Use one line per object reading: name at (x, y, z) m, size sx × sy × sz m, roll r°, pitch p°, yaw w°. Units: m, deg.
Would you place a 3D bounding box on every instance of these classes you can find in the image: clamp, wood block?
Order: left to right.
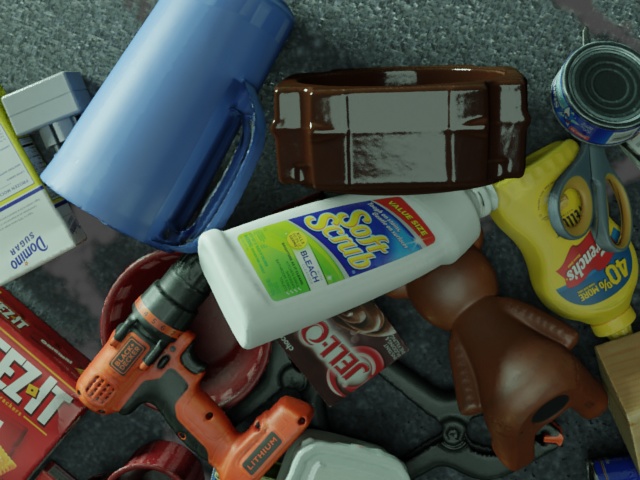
clamp at (-0.032, 0.133, 1.013) m, size 0.120 × 0.039 × 0.171 m, roll 9°, pitch 94°, yaw 2°
clamp at (0.120, 0.168, 1.004) m, size 0.210 × 0.036 × 0.164 m, roll -5°, pitch 100°, yaw 10°
wood block at (0.357, 0.117, 0.926) m, size 0.206 × 0.091 × 0.090 m, roll -19°, pitch 128°, yaw 6°

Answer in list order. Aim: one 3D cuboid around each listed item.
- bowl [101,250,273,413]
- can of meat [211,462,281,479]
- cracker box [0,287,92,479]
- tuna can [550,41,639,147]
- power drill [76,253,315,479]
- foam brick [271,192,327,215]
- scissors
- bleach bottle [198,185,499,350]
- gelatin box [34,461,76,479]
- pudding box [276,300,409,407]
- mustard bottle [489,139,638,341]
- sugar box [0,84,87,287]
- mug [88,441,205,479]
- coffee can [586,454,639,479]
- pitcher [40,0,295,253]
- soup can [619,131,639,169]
bowl at (-0.121, 0.082, 1.004) m, size 0.162 × 0.055 × 0.162 m, roll 1°, pitch 100°, yaw 6°
can of meat at (-0.062, 0.258, 1.028) m, size 0.102 × 0.057 × 0.084 m, roll 15°, pitch 98°, yaw 2°
cracker box at (-0.335, 0.169, 1.032) m, size 0.164 × 0.072 × 0.214 m, roll 40°, pitch 100°, yaw -2°
tuna can at (0.241, -0.124, 0.903) m, size 0.086 × 0.034 × 0.086 m, roll 2°, pitch 70°, yaw -5°
power drill at (-0.098, 0.121, 0.952) m, size 0.187 × 0.057 × 0.184 m, roll 40°, pitch 100°, yaw 0°
foam brick at (-0.006, 0.001, 0.981) m, size 0.053 × 0.051 × 0.078 m, roll -22°, pitch 97°, yaw 8°
scissors at (0.222, -0.084, 0.920) m, size 0.096 × 0.016 × 0.202 m, roll -12°, pitch 87°, yaw -31°
bleach bottle at (0.032, -0.001, 0.889) m, size 0.250 × 0.068 × 0.102 m, roll -22°, pitch 70°, yaw -17°
gelatin box at (-0.259, 0.277, 1.063) m, size 0.089 × 0.030 × 0.073 m, roll 40°, pitch 101°, yaw -2°
pudding box at (0.012, 0.081, 0.952) m, size 0.090 × 0.039 × 0.113 m, roll -36°, pitch 114°, yaw 1°
mustard bottle at (0.229, 0.013, 0.954) m, size 0.096 × 0.058 × 0.191 m, roll -32°, pitch 97°, yaw -11°
sugar box at (-0.304, -0.054, 1.005) m, size 0.093 × 0.048 × 0.176 m, roll -26°, pitch 100°, yaw 10°
mug at (-0.168, 0.242, 1.022) m, size 0.117 × 0.081 × 0.093 m, roll 2°, pitch 100°, yaw 5°
coffee can at (0.321, 0.239, 0.962) m, size 0.140 × 0.102 × 0.103 m, roll -10°, pitch 98°, yaw 7°
pitcher at (-0.118, -0.114, 0.922) m, size 0.149 × 0.145 × 0.243 m, roll 31°, pitch 93°, yaw -14°
soup can at (0.319, -0.096, 0.923) m, size 0.102 × 0.068 × 0.068 m, roll -44°, pitch 93°, yaw 11°
